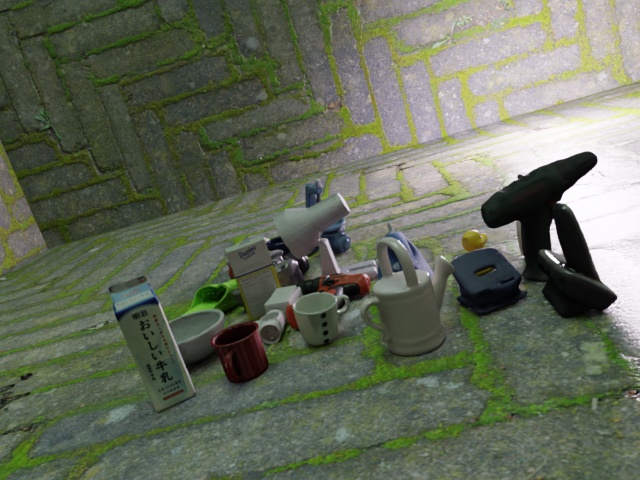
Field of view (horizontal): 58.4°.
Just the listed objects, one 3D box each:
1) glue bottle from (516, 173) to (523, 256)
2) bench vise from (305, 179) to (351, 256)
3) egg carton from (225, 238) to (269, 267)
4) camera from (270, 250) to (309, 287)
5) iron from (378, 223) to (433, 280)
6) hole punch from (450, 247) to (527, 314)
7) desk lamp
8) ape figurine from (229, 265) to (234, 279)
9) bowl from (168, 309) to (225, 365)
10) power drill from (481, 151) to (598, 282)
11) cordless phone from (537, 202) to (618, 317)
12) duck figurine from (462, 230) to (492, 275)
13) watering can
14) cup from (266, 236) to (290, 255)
[{"bbox_3d":[0.434,-0.056,1.196,0.078,0.173,0.037,-29,19,-39],"label":"glue bottle"},{"bbox_3d":[-0.025,-0.060,1.640,0.206,0.220,0.122,-9,16,28],"label":"bench vise"},{"bbox_3d":[-0.213,0.045,1.765,0.150,0.069,0.107,-14,15,12],"label":"egg carton"},{"bbox_3d":[-0.088,0.071,1.458,0.137,0.101,0.142,-27,18,-35],"label":"camera"},{"bbox_3d":[0.172,0.055,1.141,0.118,0.141,0.258,-17,14,1],"label":"iron"},{"bbox_3d":[0.303,0.070,1.037,0.109,0.091,0.101,-19,15,-9],"label":"hole punch"},{"bbox_3d":[0.013,0.005,1.365,0.203,0.214,0.118,-15,15,6],"label":"desk lamp"},{"bbox_3d":[-0.232,0.070,1.645,0.076,0.092,0.078,-10,16,24],"label":"ape figurine"},{"bbox_3d":[-0.268,0.212,1.189,0.167,0.075,0.167,-16,14,4],"label":"bowl"},{"bbox_3d":[0.423,-0.039,1.071,0.229,0.208,0.075,-18,15,-3],"label":"power drill"},{"bbox_3d":[0.405,0.016,0.934,0.094,0.185,0.147,-16,14,3],"label":"cordless phone"},{"bbox_3d":[0.320,0.023,1.203,0.105,0.086,0.077,-26,17,-31],"label":"duck figurine"},{"bbox_3d":[0.145,0.083,0.962,0.173,0.194,0.100,-29,19,-38],"label":"watering can"},{"bbox_3d":[-0.091,0.041,1.587,0.092,0.095,0.117,-25,16,-28],"label":"cup"}]
